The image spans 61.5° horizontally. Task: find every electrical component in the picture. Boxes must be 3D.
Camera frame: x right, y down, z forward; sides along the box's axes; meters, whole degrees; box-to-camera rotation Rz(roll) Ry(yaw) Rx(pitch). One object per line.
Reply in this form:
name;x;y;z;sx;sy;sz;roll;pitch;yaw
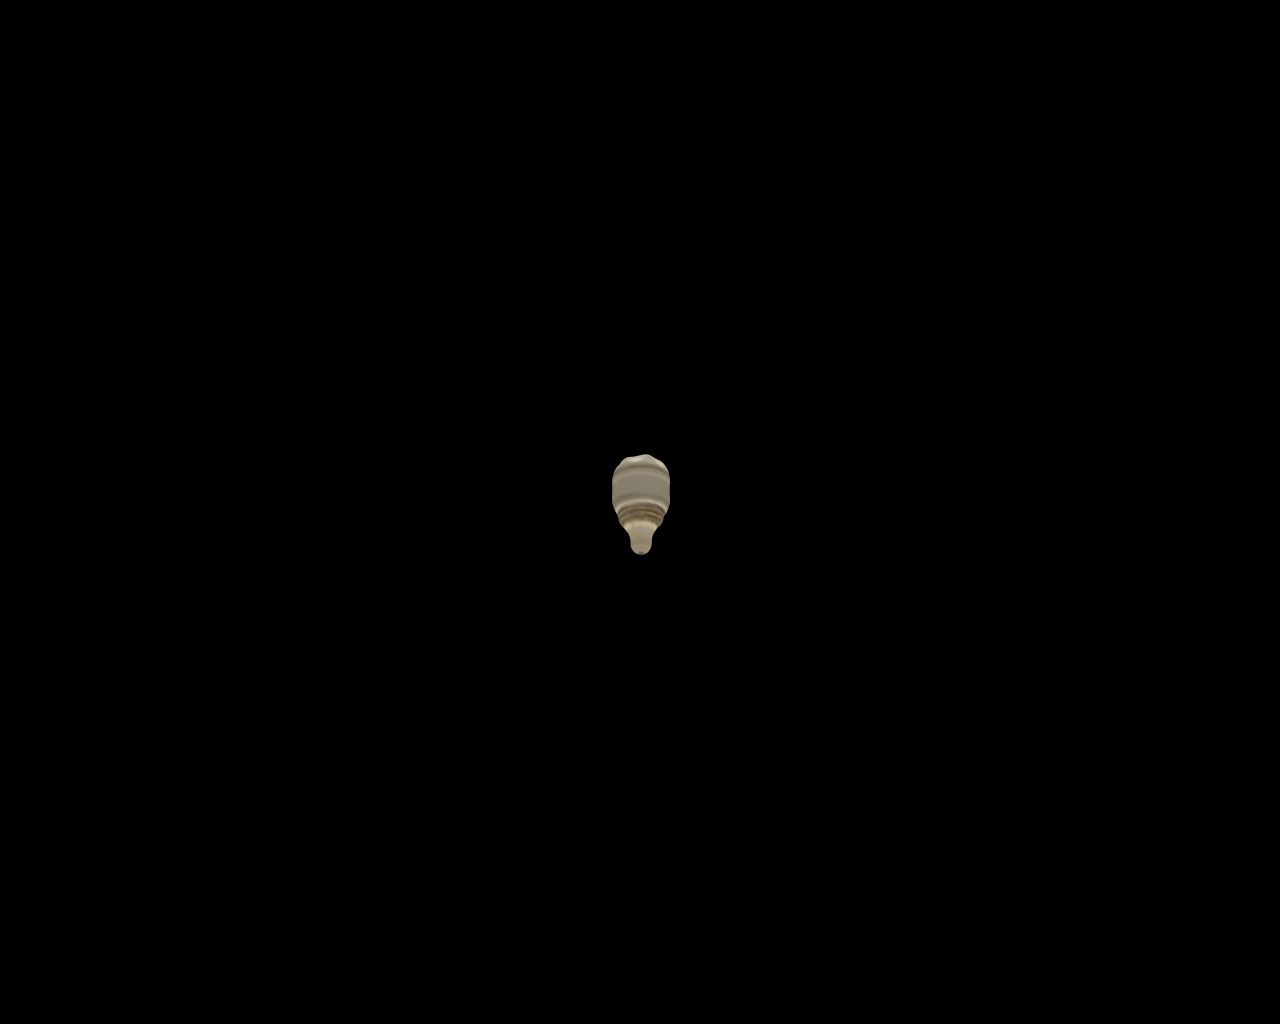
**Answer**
electrical component;0.001;-0.003;0.650;0.035;0.061;0.035;0;-25;0
